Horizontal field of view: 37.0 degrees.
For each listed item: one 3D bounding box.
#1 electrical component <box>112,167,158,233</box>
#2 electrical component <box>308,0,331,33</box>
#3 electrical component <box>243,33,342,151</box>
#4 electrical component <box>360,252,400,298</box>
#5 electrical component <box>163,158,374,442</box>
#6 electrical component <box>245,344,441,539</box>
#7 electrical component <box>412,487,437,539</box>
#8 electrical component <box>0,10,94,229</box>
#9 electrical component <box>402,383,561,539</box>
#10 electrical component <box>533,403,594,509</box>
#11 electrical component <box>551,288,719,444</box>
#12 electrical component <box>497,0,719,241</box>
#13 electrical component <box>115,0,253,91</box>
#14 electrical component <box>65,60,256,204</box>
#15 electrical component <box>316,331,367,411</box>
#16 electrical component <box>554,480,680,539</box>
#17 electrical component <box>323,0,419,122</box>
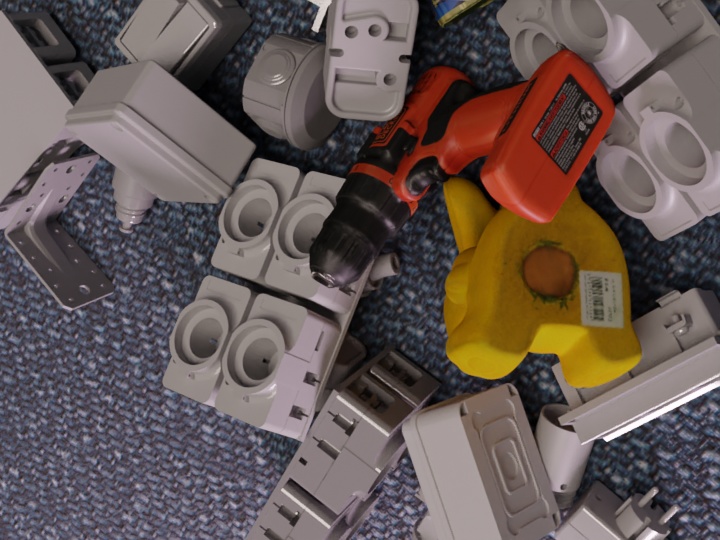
[{"bbox_3d":[-0.189,-0.068,0.906,0.040,0.040,0.078,26,114,17],"label":"electrical component"},{"bbox_3d":[0.001,-0.205,0.774,0.064,0.042,0.081,30,116,12],"label":"electrical component"},{"bbox_3d":[-0.045,-0.133,0.796,0.051,0.080,0.080,23,113,24],"label":"electrical component"},{"bbox_3d":[0.000,0.000,0.833,0.062,0.043,0.043,-11,100,27],"label":"electrical component"},{"bbox_3d":[-0.064,0.018,0.799,0.105,0.060,0.186,17,82,35],"label":"electrical component"},{"bbox_3d":[-0.014,0.162,0.851,0.060,0.105,0.186,36,117,13],"label":"electrical component"},{"bbox_3d":[0.076,0.202,0.847,0.078,0.058,0.057,33,113,14],"label":"electrical component"},{"bbox_3d":[-0.308,-0.124,0.936,0.186,0.060,0.105,-39,86,29],"label":"electrical component"},{"bbox_3d":[0.087,0.146,0.774,0.057,0.078,0.113,-24,82,41],"label":"electrical component"},{"bbox_3d":[0.146,0.145,0.804,0.043,0.043,0.081,20,112,20],"label":"electrical component"},{"bbox_3d":[0.199,0.065,0.742,0.121,0.079,0.063,-34,66,29],"label":"electrical component"},{"bbox_3d":[0.174,-0.117,0.674,0.186,0.060,0.105,54,158,3],"label":"electrical component"},{"bbox_3d":[-0.136,-0.189,0.833,0.061,0.061,0.096,49,119,6],"label":"electrical component"},{"bbox_3d":[-0.153,-0.103,0.820,0.109,0.056,0.109,39,162,-31],"label":"electrical component"},{"bbox_3d":[-0.051,0.066,0.871,0.095,0.054,0.059,37,117,12],"label":"electrical component"},{"bbox_3d":[0.201,0.190,0.788,0.083,0.047,0.075,40,118,10],"label":"electrical component"},{"bbox_3d":[0.006,-0.157,0.730,0.054,0.059,0.095,4,124,-7],"label":"electrical component"}]
